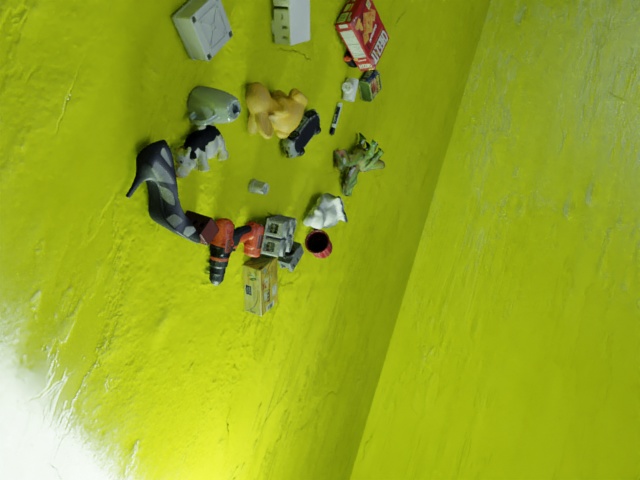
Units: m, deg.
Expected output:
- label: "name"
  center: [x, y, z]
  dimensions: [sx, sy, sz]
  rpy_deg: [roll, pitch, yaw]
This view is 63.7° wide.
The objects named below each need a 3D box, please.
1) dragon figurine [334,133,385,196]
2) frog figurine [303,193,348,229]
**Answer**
- label: "dragon figurine"
  center: [0.155, -0.284, 2.078]
  dimensions: [0.243, 0.123, 0.405]
  rpy_deg: [-55, 152, -2]
- label: "frog figurine"
  center: [0.006, -0.093, 1.857]
  dimensions: [0.160, 0.125, 0.134]
  rpy_deg: [-24, 144, -15]
